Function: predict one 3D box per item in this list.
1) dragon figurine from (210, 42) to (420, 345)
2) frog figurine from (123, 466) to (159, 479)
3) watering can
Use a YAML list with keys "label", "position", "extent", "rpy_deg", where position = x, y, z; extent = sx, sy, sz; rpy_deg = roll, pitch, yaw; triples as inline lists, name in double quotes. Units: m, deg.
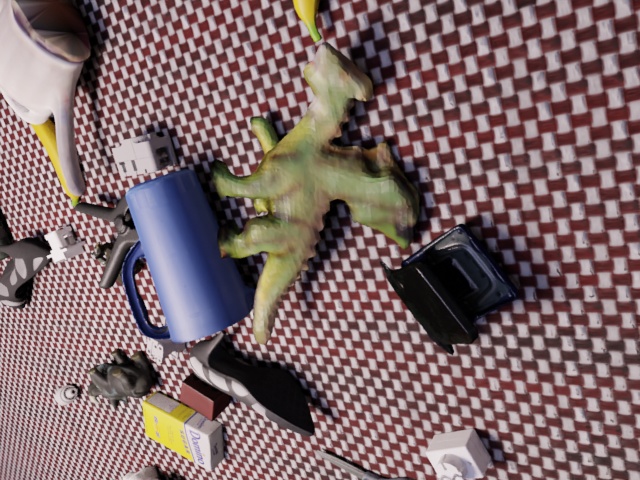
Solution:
- label: "dragon figurine"
  position: [0.002, -0.033, 0.648]
  extent: [0.243, 0.403, 0.124]
  rpy_deg: [5, 23, 23]
- label: "frog figurine"
  position: [-0.375, 0.565, 1.124]
  extent: [0.160, 0.125, 0.134]
  rpy_deg: [19, -40, 12]
- label: "watering can"
  position: [-0.439, -0.260, 0.831]
  extent: [0.221, 0.348, 0.105]
  rpy_deg: [-35, -2, 37]
